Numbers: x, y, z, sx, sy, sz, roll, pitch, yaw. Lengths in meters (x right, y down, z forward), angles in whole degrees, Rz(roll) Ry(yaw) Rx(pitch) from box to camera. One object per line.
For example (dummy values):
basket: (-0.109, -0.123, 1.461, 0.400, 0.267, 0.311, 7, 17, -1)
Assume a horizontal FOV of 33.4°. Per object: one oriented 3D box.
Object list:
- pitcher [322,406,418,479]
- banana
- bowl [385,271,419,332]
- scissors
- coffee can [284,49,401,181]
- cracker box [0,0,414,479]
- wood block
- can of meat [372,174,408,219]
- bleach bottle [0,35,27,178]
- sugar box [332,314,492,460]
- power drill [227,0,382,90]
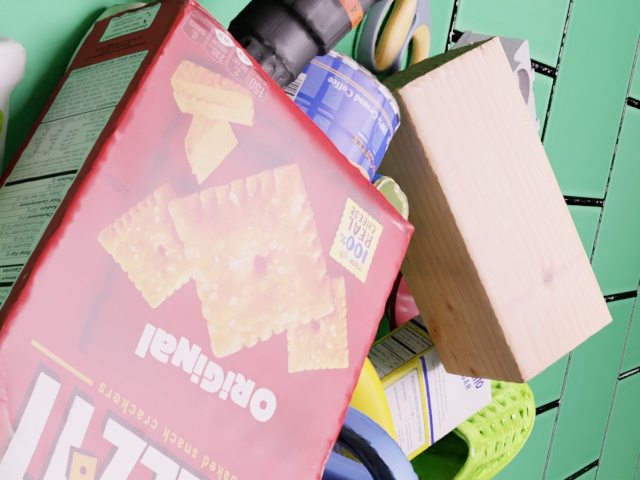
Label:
pitcher: (0.013, 0.178, 0.601, 0.145, 0.243, 0.149, -65, 150, -20)
banana: (0.016, 0.120, 0.698, 0.069, 0.037, 0.197, -36, 119, -19)
bowl: (0.101, 0.019, 0.834, 0.161, 0.055, 0.162, -20, 127, -30)
scissors: (0.080, -0.189, 0.778, 0.201, 0.016, 0.096, -60, 148, -23)
coffee can: (-0.030, -0.027, 0.583, 0.140, 0.103, 0.102, -65, 148, -18)
cracker box: (-0.059, 0.037, 0.424, 0.164, 0.072, 0.213, 44, 55, -35)
wood block: (0.101, -0.018, 0.715, 0.090, 0.090, 0.206, -30, 102, -25)
can of meat: (-0.004, 0.001, 0.654, 0.102, 0.084, 0.057, -65, 148, -17)
bleach bottle: (-0.174, 0.044, 0.418, 0.102, 0.068, 0.251, -25, 127, -62)
sugar box: (0.047, 0.121, 0.779, 0.176, 0.048, 0.093, -31, 131, -27)
power drill: (-0.032, -0.175, 0.495, 0.184, 0.057, 0.187, -50, 124, -9)
